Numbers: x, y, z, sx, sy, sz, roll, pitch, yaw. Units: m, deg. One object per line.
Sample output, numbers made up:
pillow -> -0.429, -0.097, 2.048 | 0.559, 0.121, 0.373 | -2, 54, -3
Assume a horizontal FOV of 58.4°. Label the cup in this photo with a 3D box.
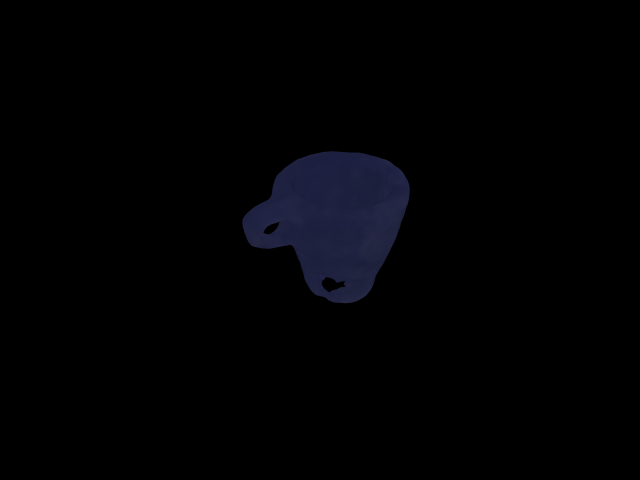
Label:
cup -> 0.004, 0.001, 0.400 | 0.118, 0.095, 0.091 | -21, 40, -26
